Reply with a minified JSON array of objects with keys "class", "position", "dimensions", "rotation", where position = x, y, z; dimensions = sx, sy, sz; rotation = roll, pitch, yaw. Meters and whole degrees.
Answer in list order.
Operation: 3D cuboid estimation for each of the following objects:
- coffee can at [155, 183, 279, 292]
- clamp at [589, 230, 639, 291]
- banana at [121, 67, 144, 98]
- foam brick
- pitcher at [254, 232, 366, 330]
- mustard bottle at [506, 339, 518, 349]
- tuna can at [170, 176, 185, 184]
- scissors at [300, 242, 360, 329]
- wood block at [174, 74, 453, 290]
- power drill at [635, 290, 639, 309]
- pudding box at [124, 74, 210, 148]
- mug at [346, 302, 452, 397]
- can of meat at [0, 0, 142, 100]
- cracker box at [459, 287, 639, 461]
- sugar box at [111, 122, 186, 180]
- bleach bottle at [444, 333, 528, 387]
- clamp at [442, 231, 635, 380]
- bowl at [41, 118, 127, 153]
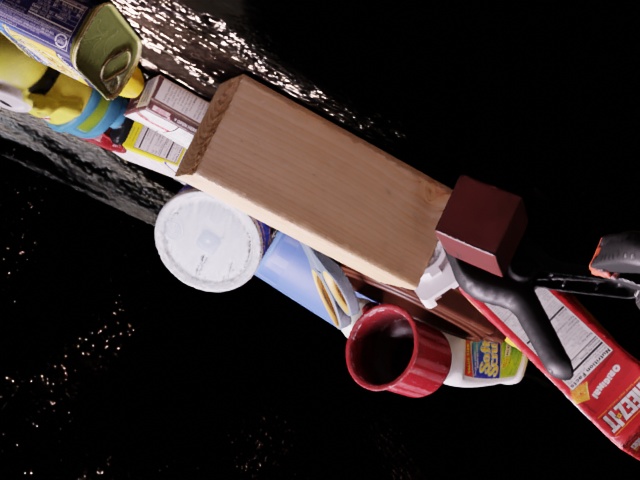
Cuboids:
[{"class":"coffee can","position":[-0.087,-0.027,1.028],"dimensions":[0.103,0.103,0.140],"rotation":[25,-152,2]},{"class":"clamp","position":[0.257,0.024,0.699],"dimensions":[0.164,0.036,0.210],"rotation":[32,171,-40]},{"class":"banana","position":[-0.223,-0.171,0.943],"dimensions":[0.070,0.037,0.197],"rotation":[16,169,47]},{"class":"foam brick","position":[0.128,-0.011,0.841],"dimensions":[0.053,0.051,0.078],"rotation":[24,173,18]},{"class":"pitcher","position":[0.039,0.051,1.349],"dimensions":[0.242,0.145,0.149],"rotation":[30,136,-12]},{"class":"mustard bottle","position":[0.272,0.119,1.297],"dimensions":[0.096,0.058,0.191],"rotation":[18,171,42]},{"class":"tuna can","position":[-0.162,-0.088,1.388],"dimensions":[0.086,0.034,0.086],"rotation":[25,173,3]},{"class":"scissors","position":[-0.007,0.001,1.093],"dimensions":[0.202,0.016,0.096],"rotation":[67,163,-10]},{"class":"wood block","position":[-0.003,-0.046,0.884],"dimensions":[0.206,0.091,0.090],"rotation":[27,174,-17]},{"class":"power drill","position":[0.325,0.087,0.853],"dimensions":[0.184,0.057,0.187],"rotation":[28,175,9]},{"class":"pudding box","position":[-0.135,-0.119,1.032],"dimensions":[0.090,0.039,0.114],"rotation":[27,175,-19]},{"class":"mug","position":[0.083,0.115,1.152],"dimensions":[0.081,0.093,0.117],"rotation":[25,-155,-48]},{"class":"can of meat","position":[-0.199,-0.163,0.843],"dimensions":[0.084,0.057,0.102],"rotation":[26,173,13]},{"class":"cracker box","position":[0.245,0.108,0.976],"dimensions":[0.214,0.072,0.164],"rotation":[47,-172,36]},{"class":"sugar box","position":[-0.179,-0.103,1.291],"dimensions":[0.176,0.048,0.093],"rotation":[19,172,23]},{"class":"bleach bottle","position":[0.178,0.142,1.311],"dimensions":[0.068,0.102,0.250],"rotation":[15,-169,33]},{"class":"clamp","position":[0.179,0.030,0.887],"dimensions":[0.172,0.120,0.039],"rotation":[44,148,27]},{"class":"bowl","position":[-0.278,-0.156,1.190],"dimensions":[0.162,0.055,0.162],"rotation":[25,174,3]}]
